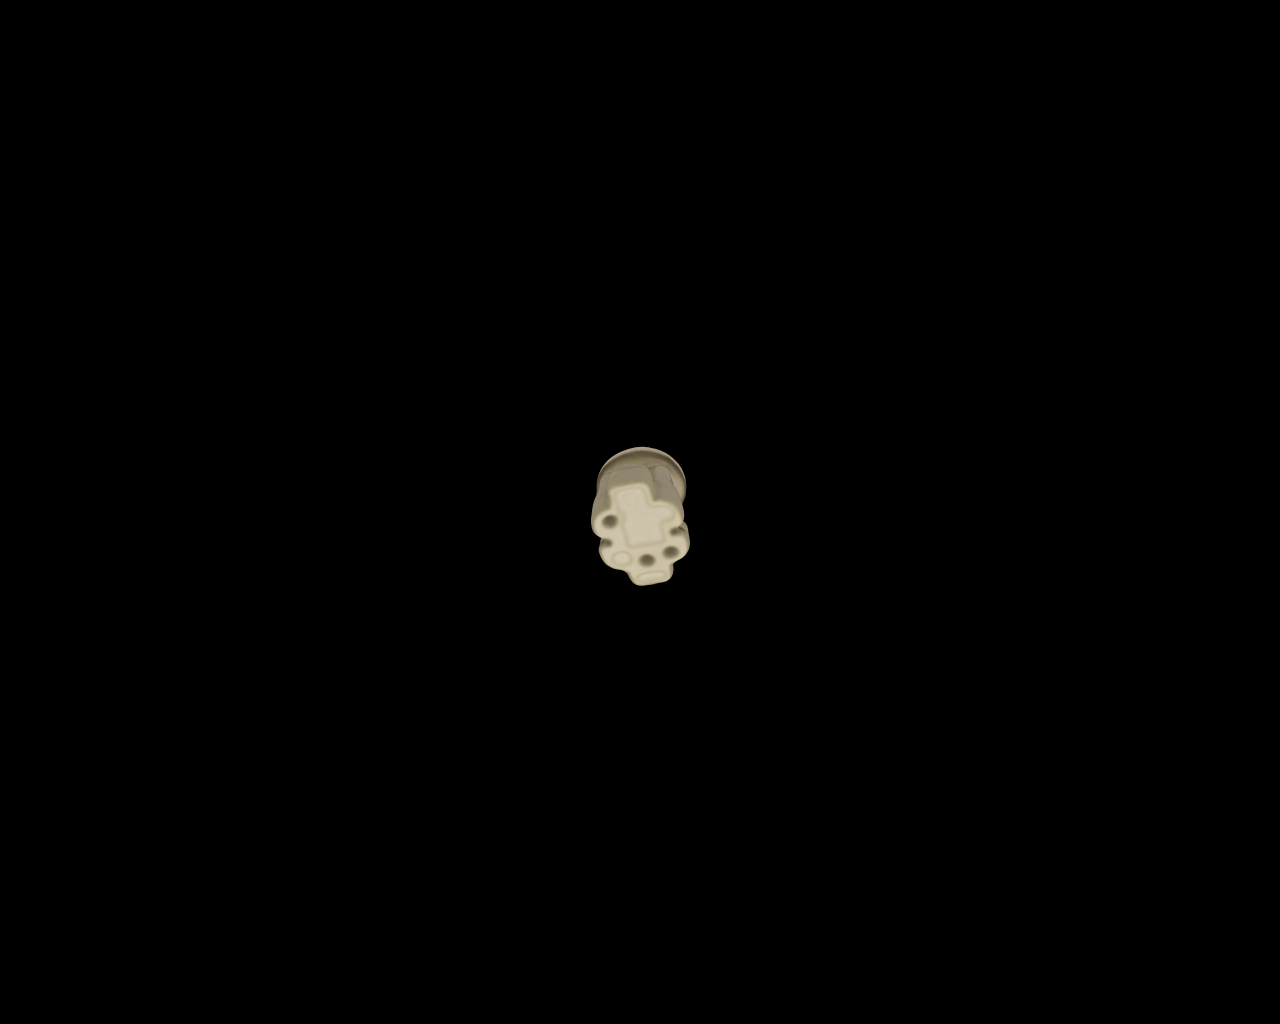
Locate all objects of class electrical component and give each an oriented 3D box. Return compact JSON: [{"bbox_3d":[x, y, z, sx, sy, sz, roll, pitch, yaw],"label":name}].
[{"bbox_3d":[0.001,-0.003,0.650,0.058,0.078,0.057,-9,36,7],"label":"electrical component"}]
